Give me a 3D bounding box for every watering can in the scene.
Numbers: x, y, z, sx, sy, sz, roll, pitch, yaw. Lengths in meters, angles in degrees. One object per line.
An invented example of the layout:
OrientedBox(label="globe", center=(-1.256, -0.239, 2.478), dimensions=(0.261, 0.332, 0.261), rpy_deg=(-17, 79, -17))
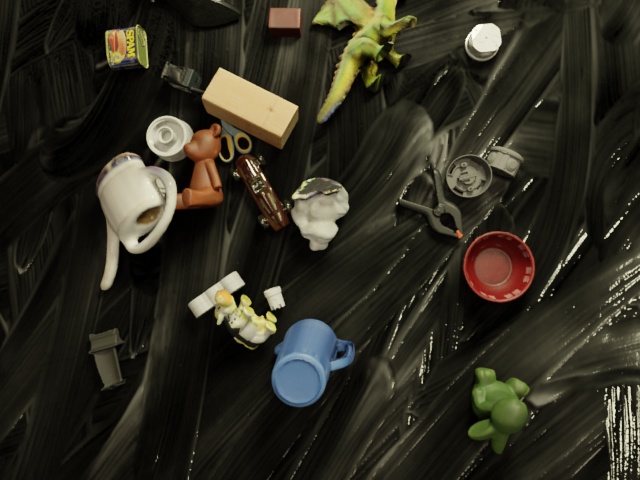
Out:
OrientedBox(label="watering can", center=(-0.461, -0.055, 1.211), dimensions=(0.343, 0.104, 0.227), rpy_deg=(-43, 67, 23))

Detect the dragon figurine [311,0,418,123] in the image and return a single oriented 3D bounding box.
OrientedBox(label="dragon figurine", center=(0.081, -0.489, 1.251), dimensions=(0.411, 0.120, 0.246), rpy_deg=(-41, 68, -3))

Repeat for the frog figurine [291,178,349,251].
OrientedBox(label="frog figurine", center=(0.004, -0.061, 1.215), dimensions=(0.138, 0.125, 0.156), rpy_deg=(-19, 124, -11))
